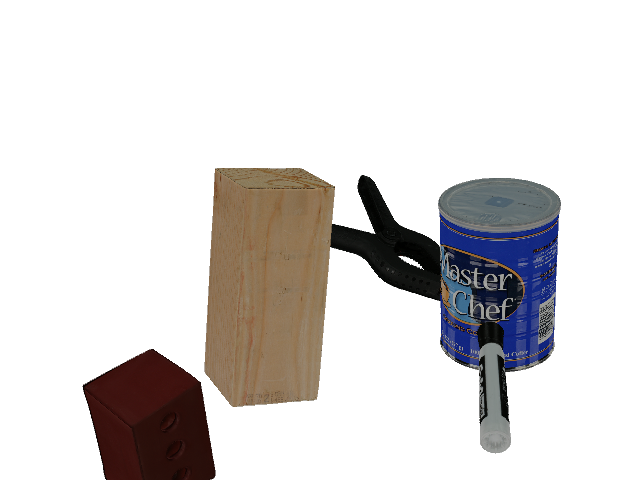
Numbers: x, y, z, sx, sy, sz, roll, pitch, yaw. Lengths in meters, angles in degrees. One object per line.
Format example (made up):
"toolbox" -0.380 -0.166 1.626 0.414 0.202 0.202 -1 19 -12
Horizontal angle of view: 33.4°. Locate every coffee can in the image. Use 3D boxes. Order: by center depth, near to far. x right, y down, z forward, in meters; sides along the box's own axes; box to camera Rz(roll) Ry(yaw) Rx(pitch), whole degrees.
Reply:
"coffee can" 0.155 0.029 0.932 0.103 0.140 0.103 -3 25 1

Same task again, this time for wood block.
"wood block" -0.050 0.041 1.005 0.090 0.206 0.091 -2 16 -23

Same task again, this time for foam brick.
"foam brick" -0.103 0.116 0.647 0.052 0.078 0.051 -30 39 -33

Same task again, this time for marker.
"marker" 0.114 0.092 0.704 0.020 0.020 0.121 0 31 8

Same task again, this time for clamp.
"clamp" 0.067 0.006 1.243 0.164 0.036 0.210 -23 53 -40
